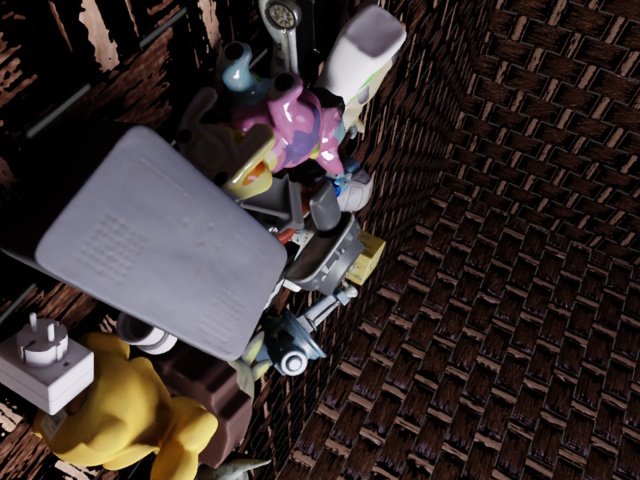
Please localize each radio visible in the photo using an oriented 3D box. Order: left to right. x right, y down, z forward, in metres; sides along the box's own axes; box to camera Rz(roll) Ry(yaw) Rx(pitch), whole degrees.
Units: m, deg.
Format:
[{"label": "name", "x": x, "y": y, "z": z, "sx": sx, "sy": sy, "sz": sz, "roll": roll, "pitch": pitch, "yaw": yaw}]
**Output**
[{"label": "radio", "x": -0.133, "y": 0.007, "z": 0.471, "sx": 0.229, "sy": 0.073, "sz": 0.131, "roll": 44, "pitch": 68, "yaw": -48}]

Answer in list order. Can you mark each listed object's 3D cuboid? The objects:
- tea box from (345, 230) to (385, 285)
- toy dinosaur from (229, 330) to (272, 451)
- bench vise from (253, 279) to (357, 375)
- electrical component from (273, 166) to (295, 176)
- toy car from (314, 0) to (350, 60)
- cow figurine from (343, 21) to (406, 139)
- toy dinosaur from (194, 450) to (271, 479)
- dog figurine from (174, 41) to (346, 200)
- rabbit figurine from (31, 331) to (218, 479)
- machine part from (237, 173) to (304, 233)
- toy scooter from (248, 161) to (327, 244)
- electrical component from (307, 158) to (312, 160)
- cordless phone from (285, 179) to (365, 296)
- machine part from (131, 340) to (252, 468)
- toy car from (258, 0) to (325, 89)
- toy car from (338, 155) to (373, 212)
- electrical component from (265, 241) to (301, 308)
[{"label": "tea box", "x": 0.035, "y": 0.011, "z": 1.088, "sx": 0.098, "sy": 0.170, "sz": 0.068, "roll": -46, "pitch": 157, "yaw": -57}, {"label": "toy dinosaur", "x": -0.168, "y": 0.220, "z": 0.861, "sx": 0.470, "sy": 0.105, "sz": 0.198, "roll": 83, "pitch": 27, "yaw": -57}, {"label": "bench vise", "x": -0.031, "y": 0.166, "z": 1.055, "sx": 0.240, "sy": 0.129, "sz": 0.224, "roll": -40, "pitch": -173, "yaw": -5}, {"label": "electrical component", "x": -0.064, "y": -0.127, "z": 0.752, "sx": 0.102, "sy": 0.045, "sz": 0.078, "roll": -21, "pitch": 106, "yaw": -74}, {"label": "toy car", "x": 0.020, "y": -0.328, "z": 0.686, "sx": 0.202, "sy": 0.053, "sz": 0.089, "roll": 104, "pitch": 12, "yaw": -53}, {"label": "cow figurine", "x": 0.061, "y": -0.251, "z": 0.866, "sx": 0.195, "sy": 0.085, "sz": 0.127, "roll": -55, "pitch": -166, "yaw": 48}, {"label": "toy dinosaur", "x": -0.178, "y": 0.379, "z": 0.776, "sx": 0.404, "sy": 0.131, "sz": 0.192, "roll": -49, "pitch": -153, "yaw": 16}, {"label": "dog figurine", "x": -0.048, "y": -0.111, "z": 0.624, "sx": 0.191, "sy": 0.109, "sz": 0.219, "roll": -59, "pitch": 157, "yaw": -1}, {"label": "rabbit figurine", "x": -0.172, "y": 0.181, "z": 0.552, "sx": 0.173, "sy": 0.163, "sz": 0.122, "roll": 41, "pitch": 66, "yaw": -45}, {"label": "machine part", "x": -0.070, "y": -0.056, "z": 0.728, "sx": 0.138, "sy": 0.039, "sz": 0.084, "roll": 13, "pitch": 73, "yaw": -49}, {"label": "toy scooter", "x": -0.061, "y": -0.038, "z": 0.854, "sx": 0.184, "sy": 0.075, "sz": 0.135, "roll": -49, "pitch": 175, "yaw": -37}, {"label": "electrical component", "x": -0.014, "y": -0.166, "z": 0.906, "sx": 0.063, "sy": 0.021, "sz": 0.094, "roll": -65, "pitch": 167, "yaw": 3}, {"label": "cordless phone", "x": -0.003, "y": -0.002, "z": 0.834, "sx": 0.146, "sy": 0.089, "sz": 0.184, "roll": -53, "pitch": 158, "yaw": -14}, {"label": "machine part", "x": -0.171, "y": 0.207, "z": 0.680, "sx": 0.056, "sy": 0.179, "sz": 0.179, "roll": -43, "pitch": 154, "yaw": -54}, {"label": "toy car", "x": -0.033, "y": -0.244, "z": 0.634, "sx": 0.201, "sy": 0.056, "sz": 0.073, "roll": 87, "pitch": 25, "yaw": -66}, {"label": "toy car", "x": 0.055, "y": -0.106, "z": 1.106, "sx": 0.161, "sy": 0.103, "sz": 0.109, "roll": -41, "pitch": 153, "yaw": -55}, {"label": "electrical component", "x": -0.099, "y": 0.065, "z": 0.904, "sx": 0.115, "sy": 0.058, "sz": 0.134, "roll": -36, "pitch": 156, "yaw": -60}]
